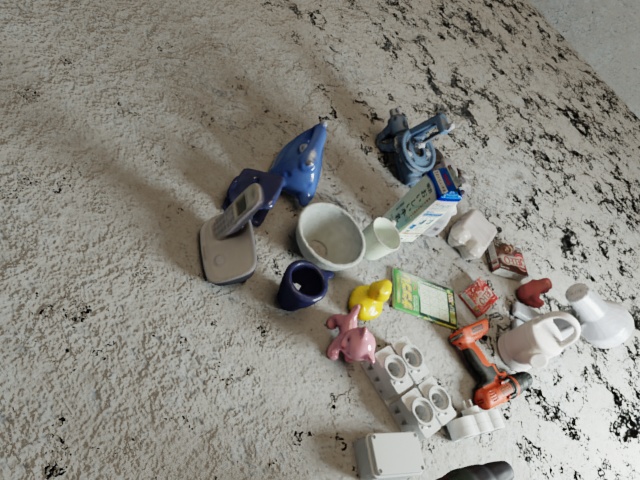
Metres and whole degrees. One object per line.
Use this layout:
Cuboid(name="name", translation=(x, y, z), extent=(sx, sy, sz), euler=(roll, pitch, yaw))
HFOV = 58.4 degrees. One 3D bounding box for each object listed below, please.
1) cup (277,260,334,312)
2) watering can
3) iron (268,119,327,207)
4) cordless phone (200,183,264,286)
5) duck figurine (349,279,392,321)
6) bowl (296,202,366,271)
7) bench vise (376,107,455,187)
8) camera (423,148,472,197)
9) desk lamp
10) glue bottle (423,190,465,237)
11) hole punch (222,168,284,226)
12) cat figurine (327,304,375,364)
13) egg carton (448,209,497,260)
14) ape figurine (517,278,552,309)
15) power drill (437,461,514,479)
Cuboid(name="cup", translation=(-0.035, 0.096, 1.134), extent=(0.118, 0.094, 0.091), euler=(-16, 69, -40))
Cuboid(name="watering can", translation=(0.516, 0.234, 1.332), extent=(0.101, 0.193, 0.173), euler=(26, 48, -15))
Cuboid(name="iron", translation=(-0.026, -0.206, 1.324), extent=(0.119, 0.141, 0.258), euler=(29, 47, -13))
Cuboid(name="cordless phone", translation=(-0.151, -0.010, 1.069), extent=(0.094, 0.184, 0.147), euler=(2, 58, -32))
Cuboid(name="duck figurine", translation=(0.115, 0.120, 1.222), extent=(0.077, 0.086, 0.105), euler=(48, 46, 5))
Cuboid(name="bowl", translation=(0.011, 0.004, 1.244), extent=(0.168, 0.074, 0.167), euler=(18, 51, -23))
Cuboid(name="bench vise", translation=(0.244, -0.275, 1.497), extent=(0.207, 0.219, 0.122), euler=(51, 46, 8))
Cuboid(name="camera", translation=(0.339, -0.188, 1.581), extent=(0.144, 0.100, 0.136), euler=(8, 55, -29))
Cuboid(name="desk lamp", translation=(0.622, 0.196, 1.416), extent=(0.204, 0.213, 0.118), euler=(28, 47, -14))
Cuboid(name="glue bottle", translation=(0.302, -0.072, 1.423), extent=(0.078, 0.173, 0.037), euler=(20, 50, -21))
Cuboid(name="hole punch", translation=(-0.140, -0.100, 1.207), extent=(0.101, 0.091, 0.109), euler=(30, 47, -12))
Cuboid(name="cat figurine", translation=(0.068, 0.188, 1.121), extent=(0.067, 0.117, 0.127), euler=(16, 51, -24))
Cuboid(name="egg carton", translation=(0.405, -0.016, 1.524), extent=(0.107, 0.069, 0.150), euler=(45, 46, 2))
Cuboid(name="ape figurine", translation=(0.575, 0.132, 1.515), extent=(0.076, 0.092, 0.078), euler=(28, 47, -14))
Cuboid(name="power drill", translation=(0.186, 0.437, 0.958), extent=(0.230, 0.208, 0.075), euler=(-6, 63, -36))
